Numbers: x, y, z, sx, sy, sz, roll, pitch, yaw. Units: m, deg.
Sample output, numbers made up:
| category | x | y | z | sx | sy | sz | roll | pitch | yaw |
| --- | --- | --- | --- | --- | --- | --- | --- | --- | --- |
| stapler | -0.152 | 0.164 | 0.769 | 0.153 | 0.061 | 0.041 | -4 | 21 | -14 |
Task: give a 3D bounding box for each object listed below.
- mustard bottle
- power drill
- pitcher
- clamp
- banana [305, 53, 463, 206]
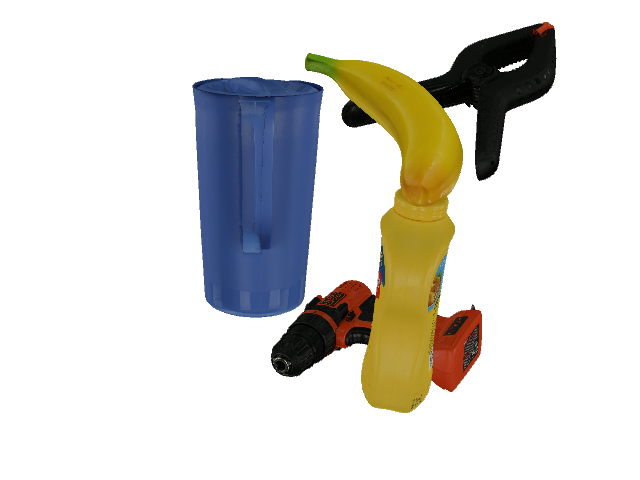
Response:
| category | x | y | z | sx | sy | sz | roll | pitch | yaw |
| --- | --- | --- | --- | --- | --- | --- | --- | --- | --- |
| mustard bottle | 0.071 | 0.033 | 0.843 | 0.058 | 0.192 | 0.096 | 10 | 26 | 9 |
| power drill | 0.062 | 0.103 | 1.110 | 0.188 | 0.057 | 0.184 | 11 | 27 | 25 |
| pitcher | -0.067 | -0.045 | 1.109 | 0.145 | 0.243 | 0.148 | 16 | 21 | 41 |
| clamp | 0.146 | -0.128 | 0.935 | 0.209 | 0.036 | 0.165 | -32 | 44 | -23 |
| banana | 0.051 | -0.071 | 0.677 | 0.069 | 0.037 | 0.198 | -8 | 32 | -17 |
